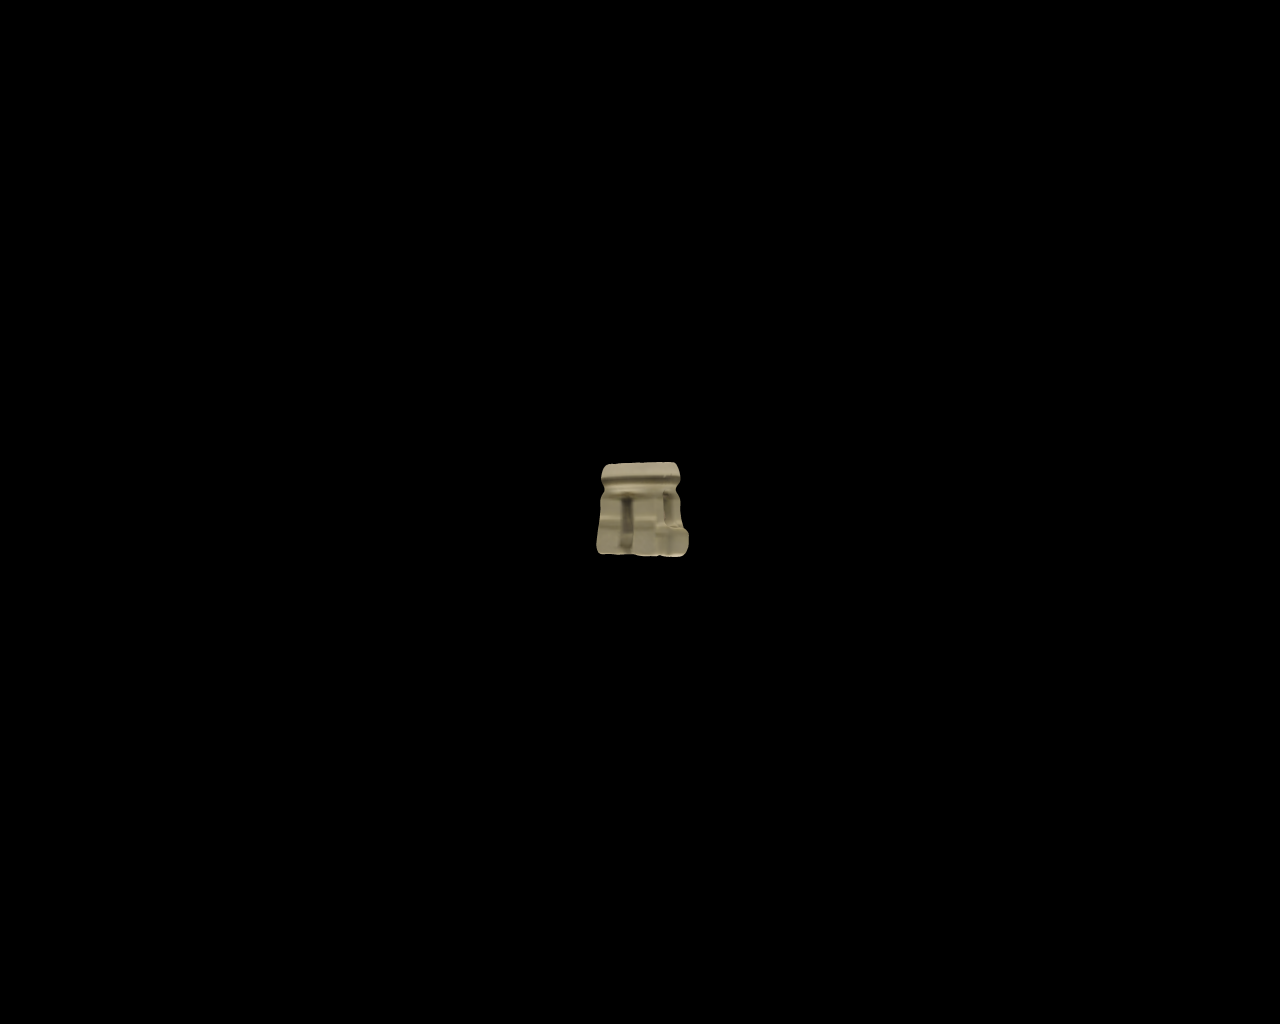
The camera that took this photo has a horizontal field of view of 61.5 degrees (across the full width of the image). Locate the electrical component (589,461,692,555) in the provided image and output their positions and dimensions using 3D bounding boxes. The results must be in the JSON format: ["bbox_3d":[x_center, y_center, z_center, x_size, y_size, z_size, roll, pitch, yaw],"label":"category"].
[{"bbox_3d":[0.001,-0.003,0.650,0.066,0.055,0.048,0,0,28],"label":"electrical component"}]
